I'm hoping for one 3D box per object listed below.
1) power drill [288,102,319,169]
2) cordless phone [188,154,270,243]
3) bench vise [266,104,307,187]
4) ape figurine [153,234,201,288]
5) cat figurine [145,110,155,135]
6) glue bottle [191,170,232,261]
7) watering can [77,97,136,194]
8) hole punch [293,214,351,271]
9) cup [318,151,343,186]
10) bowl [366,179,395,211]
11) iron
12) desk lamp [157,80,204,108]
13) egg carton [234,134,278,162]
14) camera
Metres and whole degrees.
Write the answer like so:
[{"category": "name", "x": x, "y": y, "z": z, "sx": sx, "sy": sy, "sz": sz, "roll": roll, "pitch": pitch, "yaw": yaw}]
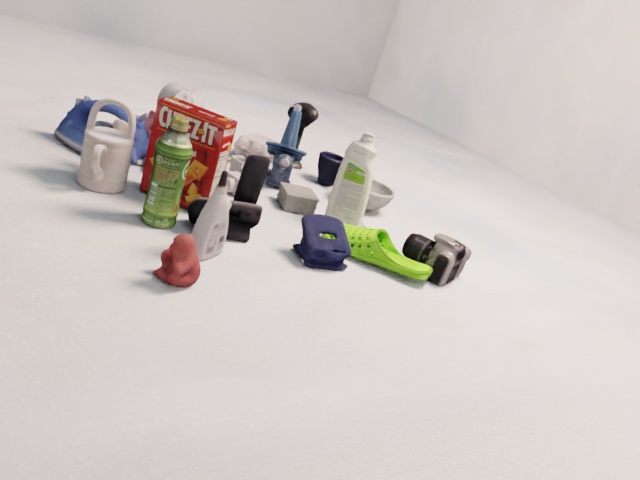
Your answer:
[{"category": "power drill", "x": -0.068, "y": -0.339, "z": 1.817, "sx": 0.076, "sy": 0.208, "sz": 0.229, "roll": 10, "pitch": 23, "yaw": -20}, {"category": "cordless phone", "x": -0.183, "y": -0.099, "z": 1.176, "sx": 0.148, "sy": 0.185, "sz": 0.094, "roll": 5, "pitch": 25, "yaw": -31}, {"category": "bench vise", "x": -0.079, "y": -0.261, "z": 1.603, "sx": 0.122, "sy": 0.220, "sz": 0.207, "roll": 8, "pitch": 24, "yaw": -25}, {"category": "ape figurine", "x": -0.232, "y": 0.030, "z": 0.953, "sx": 0.076, "sy": 0.092, "sz": 0.077, "roll": 12, "pitch": 22, "yaw": -16}, {"category": "cat figurine", "x": -0.460, "y": -0.288, "z": 1.495, "sx": 0.128, "sy": 0.118, "sz": 0.067, "roll": 12, "pitch": 22, "yaw": -16}, {"category": "glue bottle", "x": -0.195, "y": -0.048, "z": 1.062, "sx": 0.037, "sy": 0.173, "sz": 0.078, "roll": 27, "pitch": 23, "yaw": 21}, {"category": "watering can", "x": -0.446, "y": -0.208, "z": 1.209, "sx": 0.101, "sy": 0.194, "sz": 0.172, "roll": 6, "pitch": 25, "yaw": -29}, {"category": "hole punch", "x": 0.011, "y": 0.004, "z": 1.218, "sx": 0.109, "sy": 0.091, "sz": 0.100, "roll": 6, "pitch": 25, "yaw": -29}, {"category": "cup", "x": 0.037, "y": -0.207, "z": 1.742, "sx": 0.092, "sy": 0.095, "sz": 0.117, "roll": 2, "pitch": 27, "yaw": -37}, {"category": "bowl", "x": 0.129, "y": -0.130, "z": 1.660, "sx": 0.167, "sy": 0.075, "sz": 0.167, "roll": 16, "pitch": 22, "yaw": -6}, {"category": "iron", "x": -0.524, "y": -0.276, "z": 1.380, "sx": 0.258, "sy": 0.141, "sz": 0.119, "roll": 22, "pitch": 22, "yaw": 9}, {"category": "desk lamp", "x": -0.359, "y": -0.287, "z": 1.444, "sx": 0.118, "sy": 0.213, "sz": 0.203, "roll": 11, "pitch": 23, "yaw": -19}, {"category": "egg carton", "x": -0.191, "y": -0.278, "z": 1.759, "sx": 0.107, "sy": 0.069, "sz": 0.151, "roll": 26, "pitch": 23, "yaw": 18}, {"category": "camera", "x": 0.277, "y": 0.027, "z": 1.371, "sx": 0.136, "sy": 0.101, "sz": 0.144, "roll": 30, "pitch": 24, "yaw": 25}]
